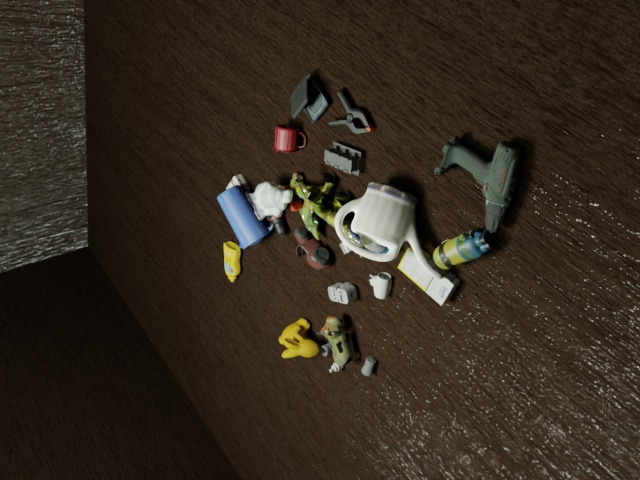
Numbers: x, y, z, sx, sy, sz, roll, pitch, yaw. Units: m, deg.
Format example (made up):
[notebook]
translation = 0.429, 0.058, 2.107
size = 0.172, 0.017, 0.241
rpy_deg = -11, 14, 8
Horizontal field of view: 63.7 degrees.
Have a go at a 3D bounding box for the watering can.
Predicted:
[watering can]
translation = 0.218, -0.036, 1.482
size = 0.348, 0.225, 0.103
rpy_deg = 22, -4, 8

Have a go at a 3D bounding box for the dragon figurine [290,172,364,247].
[dragon figurine]
translation = 0.005, -0.089, 1.763
size = 0.123, 0.416, 0.237
rpy_deg = -22, -23, -21

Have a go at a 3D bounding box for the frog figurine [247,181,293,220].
[frog figurine]
translation = -0.163, -0.153, 1.852
size = 0.158, 0.139, 0.122
rpy_deg = -23, -16, 20
